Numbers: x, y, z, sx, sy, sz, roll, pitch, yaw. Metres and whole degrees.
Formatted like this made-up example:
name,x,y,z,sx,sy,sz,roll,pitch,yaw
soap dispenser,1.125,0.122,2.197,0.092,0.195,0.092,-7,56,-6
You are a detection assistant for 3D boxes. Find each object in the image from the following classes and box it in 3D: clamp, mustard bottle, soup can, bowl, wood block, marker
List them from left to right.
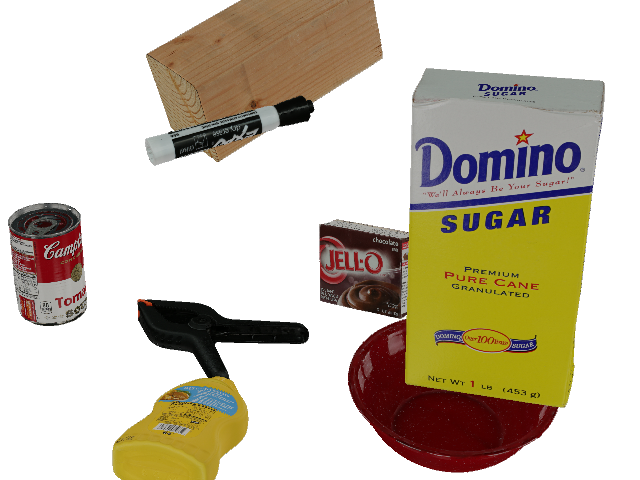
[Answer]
name,x,y,z,sx,sy,sz,roll,pitch,yaw
soup can,-0.265,0.024,1.040,0.068,0.102,0.068,2,28,-1
mustard bottle,-0.125,0.183,1.062,0.096,0.058,0.191,7,19,14
clamp,-0.141,0.114,1.258,0.210,0.036,0.164,14,24,24
marker,-0.060,-0.077,0.734,0.121,0.020,0.020,-18,6,-19
wood block,-0.050,-0.177,1.030,0.205,0.091,0.090,-35,46,-21
bowl,0.101,0.128,0.831,0.162,0.055,0.162,1,35,-1

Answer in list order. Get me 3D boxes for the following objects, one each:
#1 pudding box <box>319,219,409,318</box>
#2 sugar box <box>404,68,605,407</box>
name,x,y,z,sx,sy,sz,roll,pitch,yaw
pudding box,0.052,0.029,1.170,0.114,0.090,0.039,10,19,34
sugar box,0.093,0.001,0.563,0.093,0.176,0.048,6,33,14
